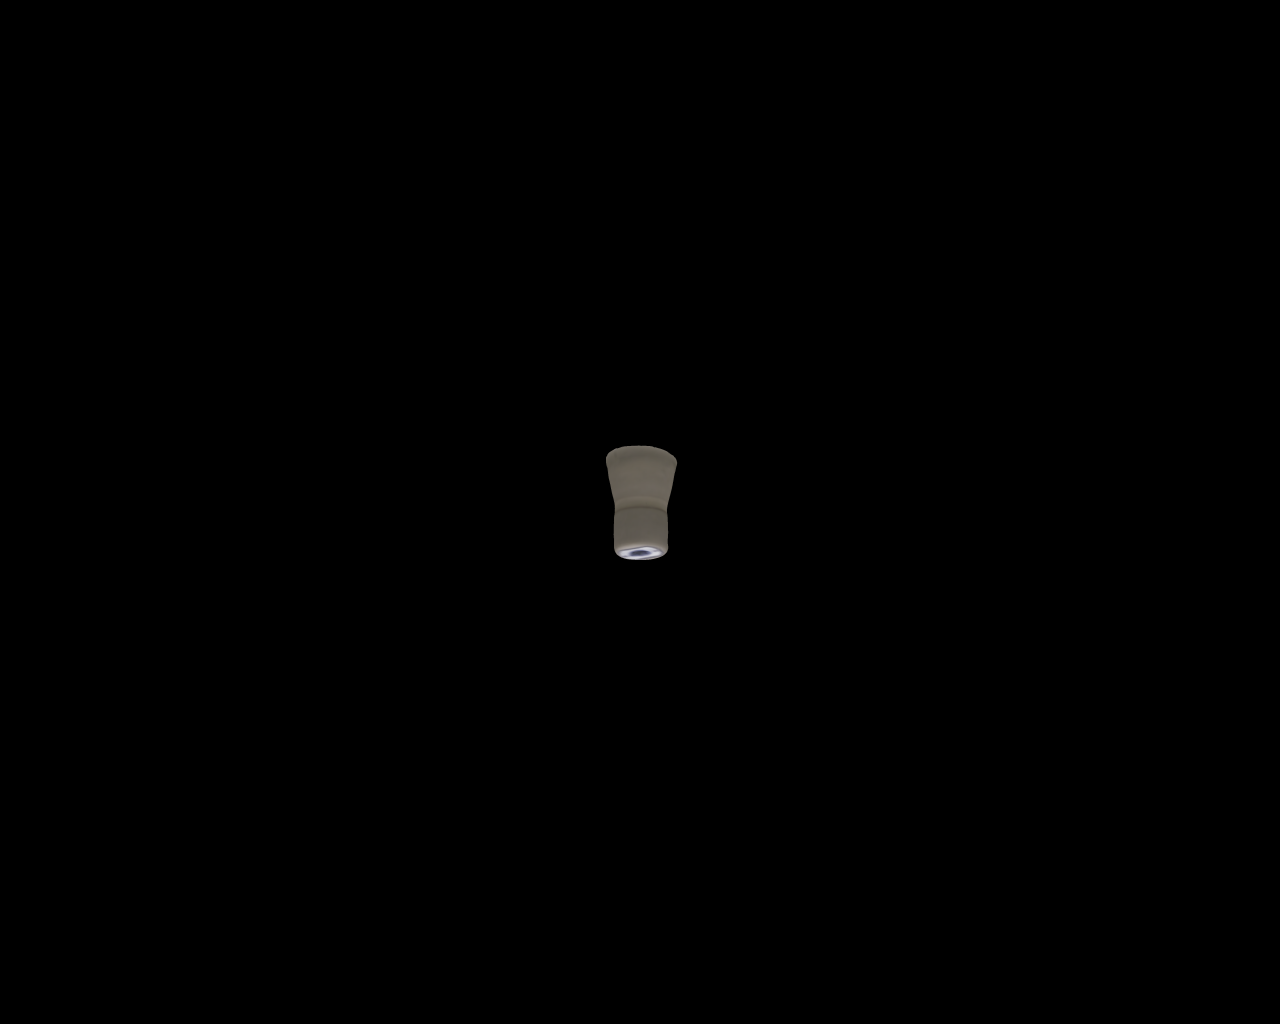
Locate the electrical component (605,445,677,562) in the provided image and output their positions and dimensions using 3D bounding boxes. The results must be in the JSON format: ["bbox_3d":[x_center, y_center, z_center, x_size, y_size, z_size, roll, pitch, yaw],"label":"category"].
[{"bbox_3d":[0.001,-0.003,0.650,0.044,0.065,0.044,0,-21,0],"label":"electrical component"}]
